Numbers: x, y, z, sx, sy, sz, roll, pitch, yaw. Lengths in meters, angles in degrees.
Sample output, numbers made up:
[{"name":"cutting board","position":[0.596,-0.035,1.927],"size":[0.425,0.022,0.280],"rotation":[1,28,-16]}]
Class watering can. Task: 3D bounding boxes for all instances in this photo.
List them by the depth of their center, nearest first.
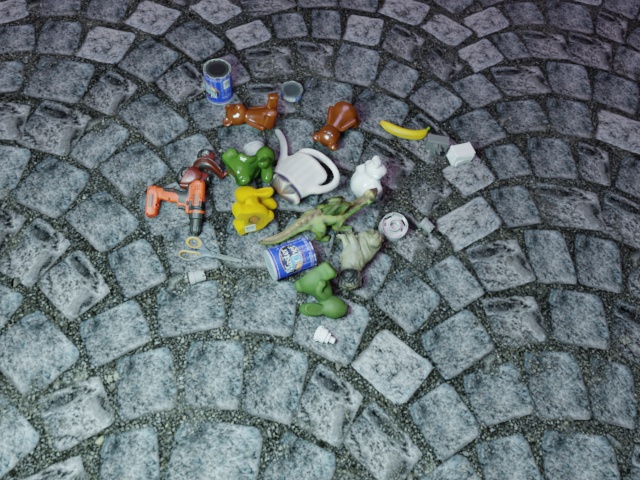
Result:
[{"name":"watering can","position":[-0.096,-0.255,1.808],"size":[0.351,0.101,0.227],"rotation":[37,63,25]}]

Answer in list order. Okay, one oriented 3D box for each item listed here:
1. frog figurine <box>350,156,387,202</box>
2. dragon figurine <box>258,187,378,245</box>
[{"name":"frog figurine","position":[0.171,-0.208,1.774],"size":[0.123,0.156,0.140],"rotation":[-12,64,-11]},{"name":"dragon figurine","position":[0.005,-0.083,1.644],"size":[0.413,0.238,0.124],"rotation":[-19,71,-18]}]
